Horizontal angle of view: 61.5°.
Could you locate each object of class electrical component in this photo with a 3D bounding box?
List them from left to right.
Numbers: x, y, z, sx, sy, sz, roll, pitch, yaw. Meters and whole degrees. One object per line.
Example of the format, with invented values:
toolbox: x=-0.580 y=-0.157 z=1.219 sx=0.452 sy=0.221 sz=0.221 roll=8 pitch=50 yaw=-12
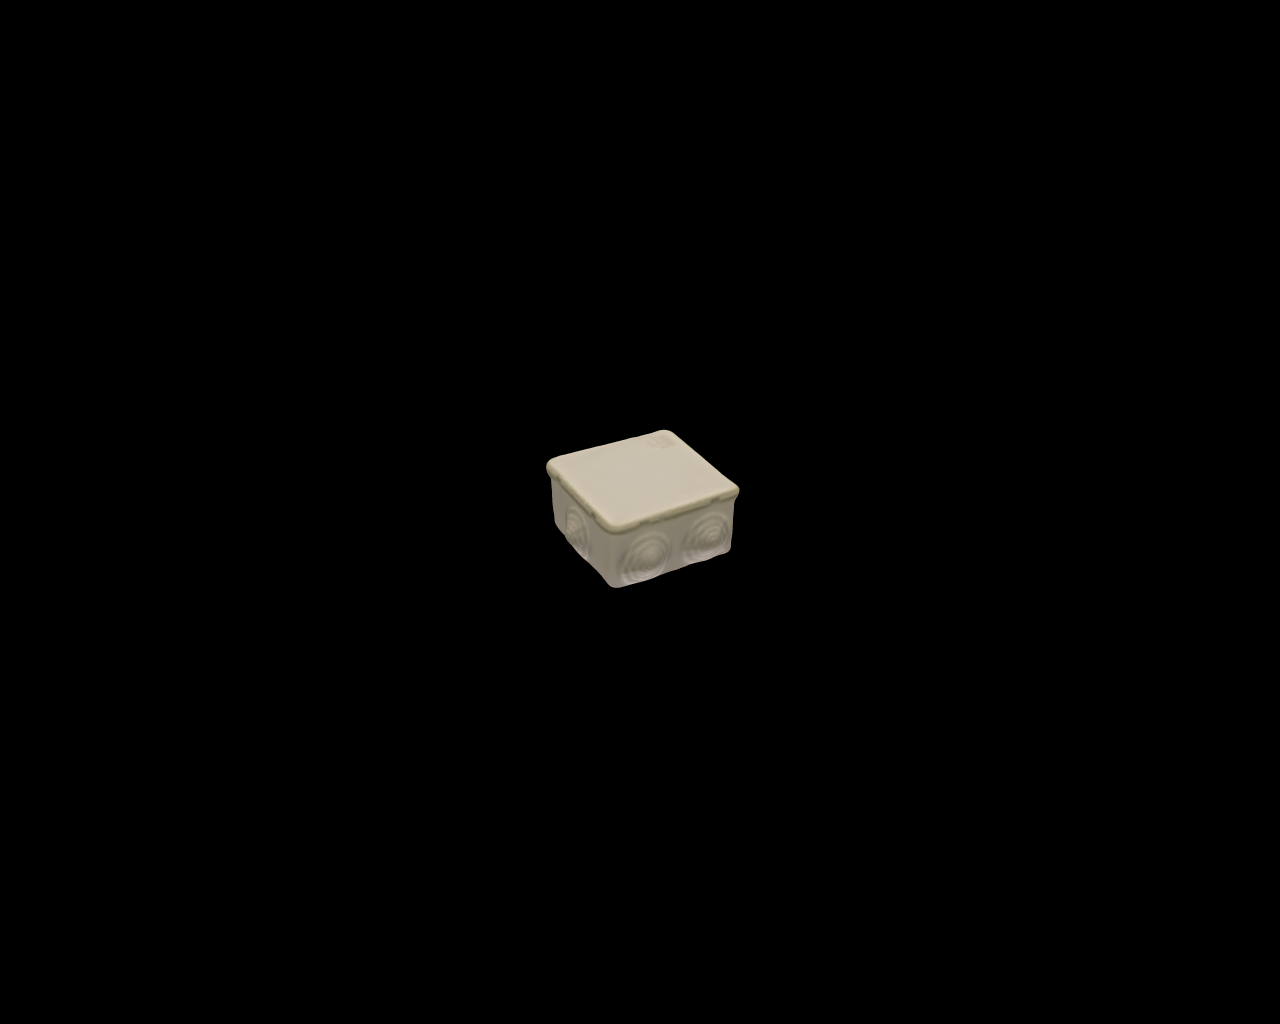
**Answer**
electrical component: x=0.001 y=-0.003 z=0.650 sx=0.100 sy=0.048 sz=0.100 roll=-17 pitch=36 yaw=-24
